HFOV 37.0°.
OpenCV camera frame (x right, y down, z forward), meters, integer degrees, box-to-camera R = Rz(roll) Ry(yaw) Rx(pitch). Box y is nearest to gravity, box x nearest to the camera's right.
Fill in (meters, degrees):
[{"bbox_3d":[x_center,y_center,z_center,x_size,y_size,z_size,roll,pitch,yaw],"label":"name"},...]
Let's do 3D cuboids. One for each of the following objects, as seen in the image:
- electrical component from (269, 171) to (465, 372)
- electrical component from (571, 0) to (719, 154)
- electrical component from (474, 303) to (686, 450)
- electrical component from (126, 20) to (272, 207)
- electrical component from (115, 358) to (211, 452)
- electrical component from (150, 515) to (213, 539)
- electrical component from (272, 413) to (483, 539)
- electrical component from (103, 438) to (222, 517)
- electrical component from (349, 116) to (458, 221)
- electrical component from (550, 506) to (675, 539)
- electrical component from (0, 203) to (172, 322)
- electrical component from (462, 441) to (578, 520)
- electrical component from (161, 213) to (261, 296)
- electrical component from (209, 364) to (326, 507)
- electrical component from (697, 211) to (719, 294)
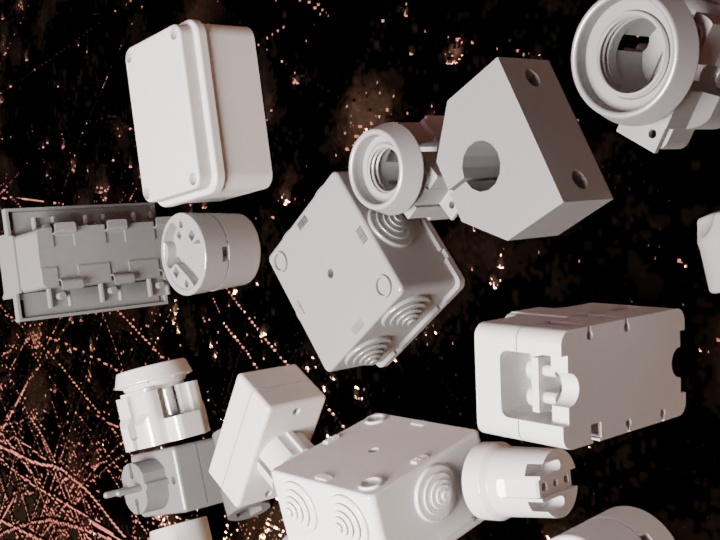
[{"bbox_3d":[0.000,0.000,0.615,0.099,0.048,0.099,-50,60,39],"label":"electrical component"},{"bbox_3d":[0.127,-0.089,0.453,0.058,0.057,0.078,41,124,38],"label":"electrical component"},{"bbox_3d":[0.096,0.044,0.480,0.056,0.089,0.050,3,97,49],"label":"electrical component"},{"bbox_3d":[-0.109,-0.103,0.720,0.078,0.057,0.113,-9,88,49],"label":"electrical component"},{"bbox_3d":[-0.147,0.098,0.790,0.078,0.058,0.057,-20,83,49],"label":"electrical component"},{"bbox_3d":[-0.136,0.230,0.803,0.079,0.044,0.077,-28,74,47],"label":"electrical component"},{"bbox_3d":[0.012,0.118,0.581,0.100,0.100,0.048,2,109,49],"label":"electrical component"},{"bbox_3d":[-0.148,0.155,0.782,0.066,0.077,0.047,-20,80,48],"label":"electrical component"},{"bbox_3d":[0.028,-0.054,0.571,0.066,0.055,0.048,57,132,27],"label":"electrical component"},{"bbox_3d":[0.116,0.143,0.503,0.055,0.047,0.055,8,101,48],"label":"electrical component"},{"bbox_3d":[-0.188,-0.009,0.773,0.063,0.121,0.078,-10,88,46],"label":"electrical component"},{"bbox_3d":[0.081,0.107,0.545,0.046,0.040,0.040,-8,89,43],"label":"electrical component"},{"bbox_3d":[-0.100,-0.012,0.729,0.055,0.047,0.055,8,101,48],"label":"electrical component"},{"bbox_3d":[-0.050,0.117,0.688,0.076,0.047,0.083,42,124,38],"label":"electrical component"},{"bbox_3d":[0.163,0.004,0.434,0.043,0.043,0.062,-16,84,49],"label":"electrical component"}]
